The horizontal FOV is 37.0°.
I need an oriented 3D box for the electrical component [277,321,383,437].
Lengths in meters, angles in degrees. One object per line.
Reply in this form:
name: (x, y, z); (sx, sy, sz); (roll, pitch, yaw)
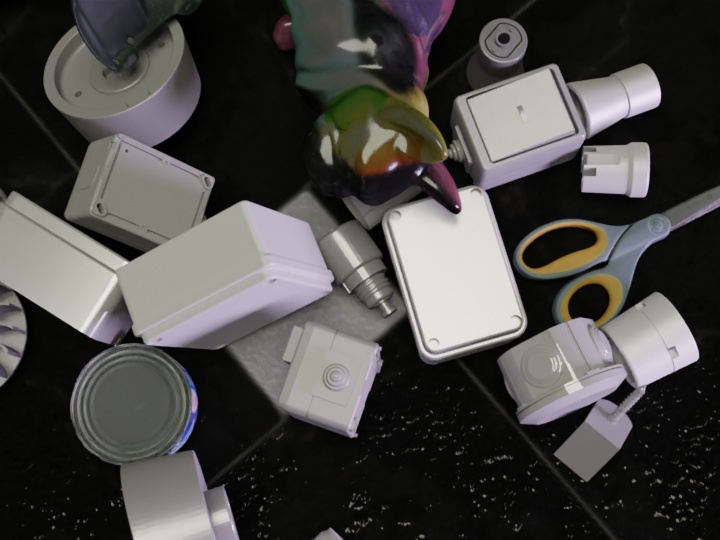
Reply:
electrical component: (-0.023, 0.074, 0.735); (0.061, 0.096, 0.061); (19, 80, 6)

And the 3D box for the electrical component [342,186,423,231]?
electrical component: (0.026, -0.070, 0.791); (0.081, 0.043, 0.043); (-37, 80, -6)

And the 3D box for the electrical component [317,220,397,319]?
electrical component: (0.000, 0.000, 0.779); (0.040, 0.040, 0.078); (-34, 80, -6)

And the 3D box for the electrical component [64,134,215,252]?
electrical component: (-0.154, -0.049, 0.774); (0.096, 0.061, 0.061); (25, 74, -33)

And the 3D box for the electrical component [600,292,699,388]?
electrical component: (0.202, 0.051, 0.757); (0.047, 0.055, 0.055); (-29, 79, -1)

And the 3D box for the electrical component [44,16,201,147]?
electrical component: (-0.170, -0.136, 0.796); (0.108, 0.060, 0.108); (-7, 58, 11)

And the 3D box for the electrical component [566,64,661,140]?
electrical component: (0.190, -0.128, 0.801); (0.065, 0.044, 0.044); (-21, 78, -8)

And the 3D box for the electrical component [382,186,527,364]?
electrical component: (0.066, 0.004, 0.767); (0.078, 0.057, 0.113); (-16, 78, -2)

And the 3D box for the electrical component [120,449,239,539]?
electrical component: (-0.114, 0.172, 0.714); (0.060, 0.108, 0.108); (-16, 78, -9)

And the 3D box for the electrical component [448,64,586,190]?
electrical component: (0.108, -0.102, 0.787); (0.096, 0.061, 0.061); (-19, 78, -3)

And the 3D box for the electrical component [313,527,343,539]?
electrical component: (-0.026, 0.210, 0.733); (0.055, 0.045, 0.045); (-44, 81, -8)

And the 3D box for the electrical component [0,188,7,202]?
electrical component: (-0.291, -0.036, 0.792); (0.062, 0.048, 0.048); (-13, 78, 5)

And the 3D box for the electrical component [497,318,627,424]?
electrical component: (0.138, 0.071, 0.741); (0.080, 0.080, 0.051); (-23, 73, -3)

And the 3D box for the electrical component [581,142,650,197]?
electrical component: (0.187, -0.074, 0.791); (0.046, 0.040, 0.040); (2, 78, 8)

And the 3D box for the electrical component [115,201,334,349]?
electrical component: (-0.089, 0.006, 0.732); (0.109, 0.109, 0.056); (-27, 76, 16)

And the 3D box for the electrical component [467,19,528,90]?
electrical component: (0.103, -0.158, 0.796); (0.044, 0.065, 0.044); (0, 78, 1)

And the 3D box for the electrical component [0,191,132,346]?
electrical component: (-0.209, 0.000, 0.765); (0.113, 0.078, 0.057); (31, 84, 7)
